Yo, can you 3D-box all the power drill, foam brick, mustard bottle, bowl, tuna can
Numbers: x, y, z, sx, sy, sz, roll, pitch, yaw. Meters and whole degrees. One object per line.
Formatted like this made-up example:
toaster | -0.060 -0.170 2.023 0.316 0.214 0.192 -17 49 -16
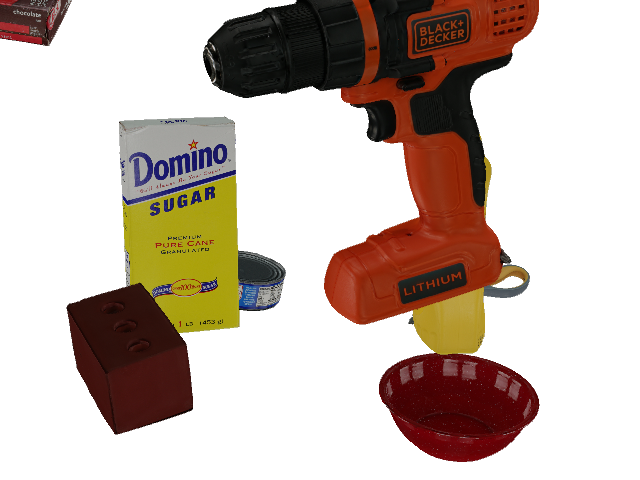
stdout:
power drill | 0.034 -0.050 0.581 0.184 0.188 0.057 -15 32 -17
foam brick | -0.120 0.073 0.666 0.052 0.051 0.078 -17 36 -25
mustard bottle | 0.104 -0.012 0.845 0.058 0.192 0.096 -1 26 0
bowl | 0.139 0.177 1.088 0.162 0.055 0.162 2 24 -1
tuna can | -0.081 0.041 1.102 0.086 0.034 0.086 11 19 -4

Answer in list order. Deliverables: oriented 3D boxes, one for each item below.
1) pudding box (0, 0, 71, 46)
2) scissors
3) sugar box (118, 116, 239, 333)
pudding box | -0.253 -0.205 0.874 0.090 0.039 0.113 9 36 -4
scissors | 0.155 0.048 1.228 0.201 0.016 0.096 -10 40 -33
sugar box | -0.117 -0.012 0.889 0.093 0.176 0.048 -5 16 -16
